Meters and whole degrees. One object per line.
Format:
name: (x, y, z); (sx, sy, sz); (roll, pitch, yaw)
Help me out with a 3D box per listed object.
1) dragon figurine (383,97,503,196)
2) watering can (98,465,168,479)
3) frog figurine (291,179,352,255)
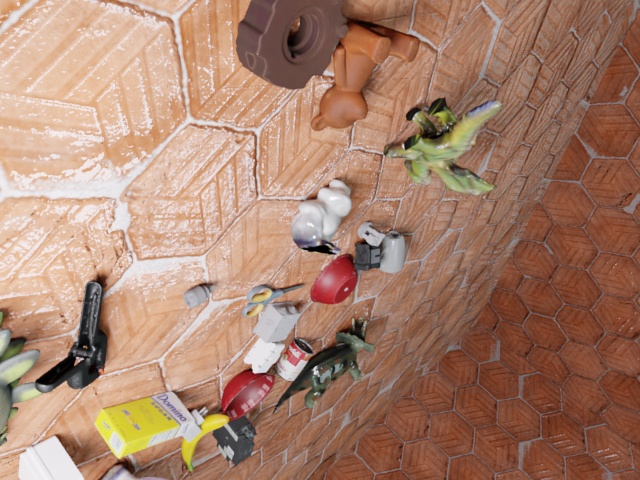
dragon figurine: (0.299, -0.185, 1.137); (0.240, 0.410, 0.123); (35, 76, -24)
watering can: (-0.433, 0.636, 1.097); (0.347, 0.225, 0.104); (-52, 170, 3)
frog figurine: (0.003, -0.055, 1.085); (0.136, 0.122, 0.161); (25, 66, -53)
